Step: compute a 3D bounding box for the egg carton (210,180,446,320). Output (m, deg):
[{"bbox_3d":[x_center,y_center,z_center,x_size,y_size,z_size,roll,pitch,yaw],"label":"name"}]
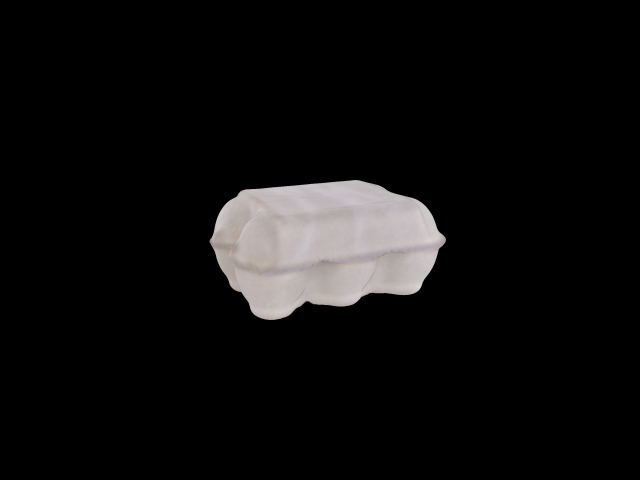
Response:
[{"bbox_3d":[0.004,0.001,0.400,0.151,0.069,0.107,-8,19,-24],"label":"egg carton"}]
